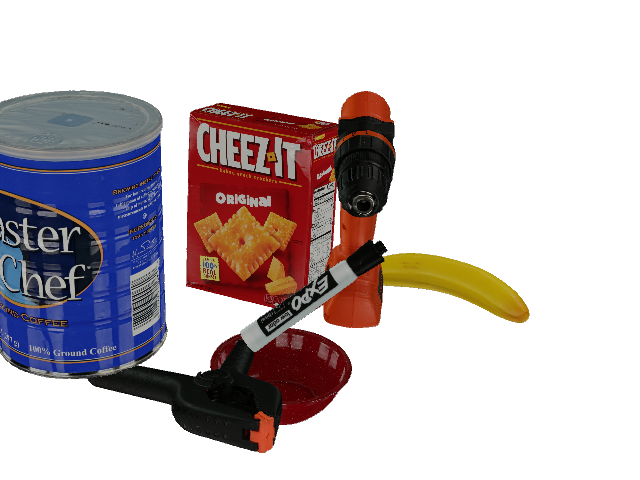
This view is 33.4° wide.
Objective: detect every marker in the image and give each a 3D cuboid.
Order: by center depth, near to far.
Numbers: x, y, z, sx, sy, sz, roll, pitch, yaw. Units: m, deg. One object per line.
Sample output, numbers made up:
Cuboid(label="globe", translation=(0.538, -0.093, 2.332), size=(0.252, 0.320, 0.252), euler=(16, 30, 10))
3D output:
Cuboid(label="marker", translation=(-0.004, 0.038, 0.763), size=(0.121, 0.020, 0.020), euler=(-35, -4, 6))

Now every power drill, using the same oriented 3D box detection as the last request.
Cuboid(label="power drill", translation=(0.035, -0.018, 0.946), size=(0.057, 0.188, 0.184), euler=(6, 32, 2))

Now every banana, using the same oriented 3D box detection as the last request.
Cuboid(label="banana", translation=(0.126, 0.046, 1.112), size=(0.198, 0.037, 0.069), euler=(9, 47, 23))

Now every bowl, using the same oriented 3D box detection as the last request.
Cuboid(label="bowl", translation=(-0.046, 0.163, 1.227), size=(0.162, 0.055, 0.162), euler=(2, 26, -1))

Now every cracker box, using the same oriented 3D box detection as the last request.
Cuboid(label="cracker box", translation=(-0.069, -0.036, 1.215), size=(0.164, 0.214, 0.072), euler=(13, 22, 26))

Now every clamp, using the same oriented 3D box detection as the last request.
Cuboid(label="clamp", translation=(-0.087, 0.130, 0.932), size=(0.164, 0.036, 0.210), euler=(-8, 17, -37))

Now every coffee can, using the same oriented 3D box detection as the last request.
Cuboid(label="coffee can", translation=(-0.142, -0.006, 0.623), size=(0.103, 0.140, 0.103), euler=(2, 25, -1))
